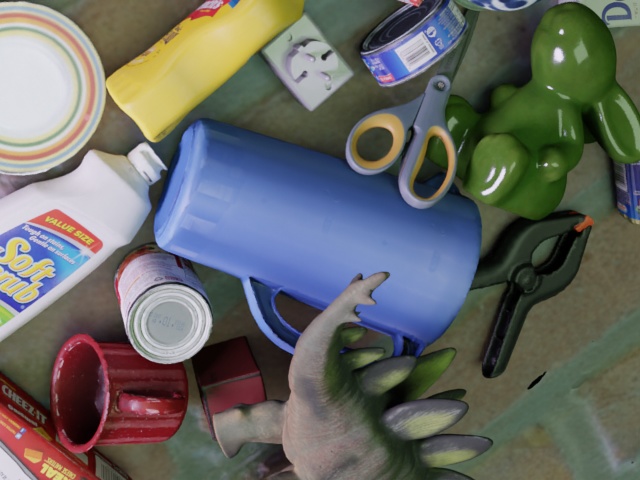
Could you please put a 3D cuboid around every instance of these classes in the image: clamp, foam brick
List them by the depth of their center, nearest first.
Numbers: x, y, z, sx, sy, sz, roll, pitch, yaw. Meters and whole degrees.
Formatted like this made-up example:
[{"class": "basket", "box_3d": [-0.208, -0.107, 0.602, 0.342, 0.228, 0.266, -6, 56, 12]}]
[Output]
[{"class": "foam brick", "box_3d": [-0.076, 0.124, 0.900, 0.053, 0.078, 0.051, -14, 110, -8]}, {"class": "clamp", "box_3d": [0.169, 0.029, 0.957, 0.120, 0.039, 0.171, 40, 88, -27]}]

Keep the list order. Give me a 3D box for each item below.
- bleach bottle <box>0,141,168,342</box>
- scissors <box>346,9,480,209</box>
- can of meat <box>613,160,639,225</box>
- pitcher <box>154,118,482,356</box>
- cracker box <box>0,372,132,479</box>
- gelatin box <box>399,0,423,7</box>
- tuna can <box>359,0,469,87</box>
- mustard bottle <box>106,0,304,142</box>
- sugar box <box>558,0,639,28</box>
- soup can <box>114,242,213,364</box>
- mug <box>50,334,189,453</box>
[{"class": "bleach bottle", "box_3d": [-0.232, 0.003, 0.829, 0.251, 0.068, 0.102, -38, 114, -4]}, {"class": "scissors", "box_3d": [0.075, -0.118, 0.851, 0.096, 0.016, 0.201, 10, 65, -3]}, {"class": "can of meat", "box_3d": [0.313, -0.069, 0.955, 0.102, 0.057, 0.084, -17, 113, -9]}, {"class": "pitcher", "box_3d": [-0.006, 0.001, 0.850, 0.242, 0.149, 0.145, 19, 120, -16]}, {"class": "cracker box", "box_3d": [-0.282, 0.238, 0.884, 0.214, 0.072, 0.164, -45, 112, 3]}, {"class": "gelatin box", "box_3d": [0.039, -0.219, 0.825, 0.089, 0.073, 0.030, 29, 97, -21]}, {"class": "tuna can", "box_3d": [0.073, -0.161, 0.846, 0.086, 0.086, 0.033, -39, 110, -1]}, {"class": "mustard bottle", "box_3d": [-0.071, -0.157, 0.803, 0.191, 0.096, 0.058, -40, 111, -1]}, {"class": "sugar box", "box_3d": [0.292, -0.230, 0.904, 0.176, 0.048, 0.093, -7, 109, -14]}, {"class": "soup can", "box_3d": [-0.125, 0.049, 0.849, 0.068, 0.102, 0.068, -5, 108, -14]}, {"class": "mug", "box_3d": [-0.153, 0.124, 0.854, 0.081, 0.117, 0.093, 7, 85, -41]}]
